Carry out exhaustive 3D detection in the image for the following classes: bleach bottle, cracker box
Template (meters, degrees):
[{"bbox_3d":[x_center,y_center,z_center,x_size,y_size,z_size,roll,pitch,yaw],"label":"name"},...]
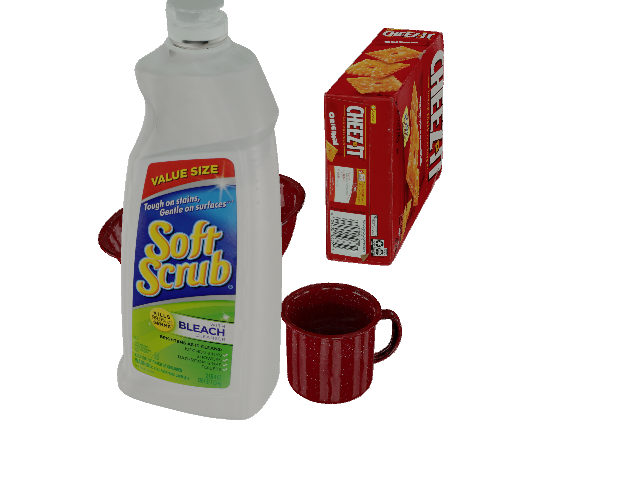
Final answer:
[{"bbox_3d":[-0.072,-0.016,0.604,0.103,0.251,0.068,11,34,15],"label":"bleach bottle"},{"bbox_3d":[0.066,-0.096,1.023,0.072,0.164,0.213,7,28,17],"label":"cracker box"}]

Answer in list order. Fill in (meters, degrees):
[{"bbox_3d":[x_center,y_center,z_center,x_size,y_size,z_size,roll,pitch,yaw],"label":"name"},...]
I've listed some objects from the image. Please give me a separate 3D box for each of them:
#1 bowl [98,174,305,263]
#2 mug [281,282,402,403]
[{"bbox_3d":[-0.086,0.002,0.825,0.162,0.055,0.162,-10,24,4],"label":"bowl"},{"bbox_3d":[0.021,0.095,0.998,0.117,0.081,0.093,-10,31,-18],"label":"mug"}]
